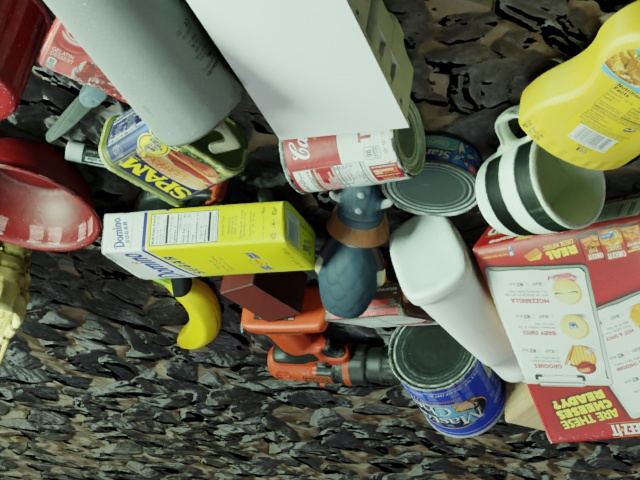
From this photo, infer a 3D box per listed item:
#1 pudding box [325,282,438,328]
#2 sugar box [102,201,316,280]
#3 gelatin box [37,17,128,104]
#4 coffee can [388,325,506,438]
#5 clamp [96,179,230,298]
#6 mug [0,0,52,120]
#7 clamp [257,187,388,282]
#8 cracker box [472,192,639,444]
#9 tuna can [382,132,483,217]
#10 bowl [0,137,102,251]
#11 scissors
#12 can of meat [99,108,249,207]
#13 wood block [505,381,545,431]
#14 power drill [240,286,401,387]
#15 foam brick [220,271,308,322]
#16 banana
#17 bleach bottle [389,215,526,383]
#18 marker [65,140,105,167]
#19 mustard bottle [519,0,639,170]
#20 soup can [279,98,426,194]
[{"bbox_3d":[0.068,0.068,1.108,0.090,0.039,0.113,-6,168,28],"label":"pudding box"},{"bbox_3d":[-0.101,0.003,0.981,0.176,0.048,0.093,-6,160,16],"label":"sugar box"},{"bbox_3d":[-0.157,-0.149,0.804,0.089,0.030,0.073,23,120,-23],"label":"gelatin box"},{"bbox_3d":[0.146,0.150,1.200,0.103,0.102,0.140,-3,149,22],"label":"coffee can"},{"bbox_3d":[-0.149,-0.008,1.073,0.164,0.036,0.210,36,140,-31],"label":"clamp"},{"bbox_3d":[-0.273,-0.149,0.818,0.117,0.081,0.093,18,150,-14],"label":"mug"},{"bbox_3d":[-0.007,0.001,1.050,0.171,0.039,0.120,9,149,-13],"label":"clamp"},{"bbox_3d":[0.254,0.071,0.958,0.164,0.072,0.213,-13,110,35],"label":"cracker box"},{"bbox_3d":[0.097,-0.056,0.917,0.086,0.033,0.086,8,151,4],"label":"tuna can"},{"bbox_3d":[-0.283,-0.051,1.024,0.162,0.055,0.162,8,151,4],"label":"bowl"},{"bbox_3d":[-0.200,-0.134,0.890,0.202,0.016,0.096,-15,141,37],"label":"scissors"},{"bbox_3d":[-0.124,-0.081,0.920,0.102,0.057,0.084,31,143,-33],"label":"can of meat"},{"bbox_3d":[0.282,0.132,1.140,0.090,0.090,0.206,15,150,-9],"label":"wood block"},{"bbox_3d":[0.003,0.118,1.233,0.185,0.057,0.187,-2,149,21],"label":"power drill"},{"bbox_3d":[-0.059,0.046,1.129,0.051,0.053,0.078,-16,141,39],"label":"foam brick"},{"bbox_3d":[-0.147,0.086,1.251,0.070,0.037,0.198,20,153,14],"label":"banana"},{"bbox_3d":[0.159,0.077,1.051,0.068,0.102,0.250,-31,132,14],"label":"bleach bottle"},{"bbox_3d":[-0.175,-0.072,0.990,0.121,0.020,0.020,11,151,-2],"label":"marker"},{"bbox_3d":[0.228,-0.118,0.738,0.096,0.058,0.192,24,149,-16],"label":"mustard bottle"},{"bbox_3d":[0.027,-0.077,0.867,0.102,0.068,0.068,-7,147,27],"label":"soup can"}]
